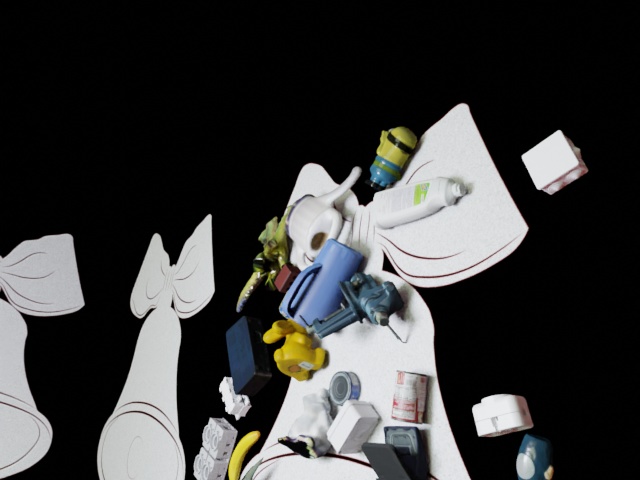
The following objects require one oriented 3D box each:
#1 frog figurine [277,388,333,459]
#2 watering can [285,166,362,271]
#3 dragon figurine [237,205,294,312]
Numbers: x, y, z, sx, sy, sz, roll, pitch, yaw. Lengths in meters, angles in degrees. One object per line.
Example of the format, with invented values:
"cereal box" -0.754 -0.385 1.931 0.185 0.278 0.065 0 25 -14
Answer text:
"frog figurine" -0.015 0.467 1.318 0.135 0.122 0.163 -43 7 45
"watering can" 0.005 -0.076 1.518 0.227 0.103 0.345 37 104 54
"dragon figurine" -0.173 0.038 1.734 0.404 0.121 0.248 -48 25 26
